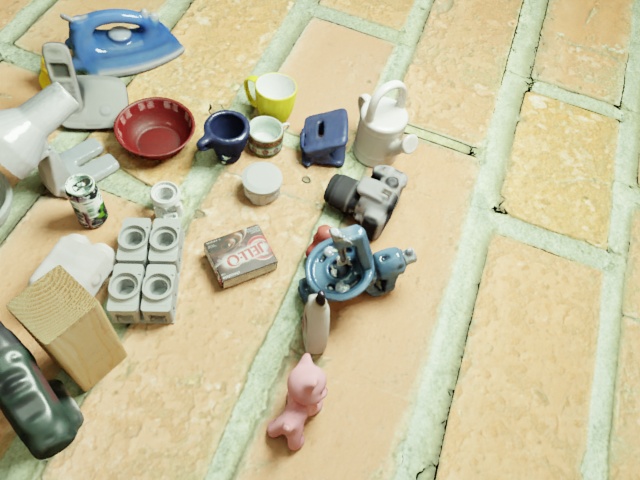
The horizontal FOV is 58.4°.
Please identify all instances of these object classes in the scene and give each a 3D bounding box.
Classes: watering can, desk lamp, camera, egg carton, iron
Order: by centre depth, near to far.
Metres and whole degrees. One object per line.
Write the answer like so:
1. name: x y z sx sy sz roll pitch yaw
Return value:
1. egg carton: -0.426 0.062 0.989 0.107 0.069 0.150 20 58 6
2. desk lamp: -0.499 -0.176 1.043 0.204 0.213 0.117 -39 69 -26
3. camera: 0.087 -0.095 1.130 0.136 0.101 0.143 26 59 9
4. watering can: 0.135 -0.242 1.171 0.172 0.194 0.101 34 61 14
5. iron: -0.435 -0.456 1.266 0.259 0.141 0.118 -15 61 -16

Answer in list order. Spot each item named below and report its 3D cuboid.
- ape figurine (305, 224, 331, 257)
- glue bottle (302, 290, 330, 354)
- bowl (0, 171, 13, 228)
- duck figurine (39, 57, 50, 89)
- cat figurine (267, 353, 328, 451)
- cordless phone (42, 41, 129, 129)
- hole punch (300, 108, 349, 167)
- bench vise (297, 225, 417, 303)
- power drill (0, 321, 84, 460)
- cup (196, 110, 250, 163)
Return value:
1. ape figurine: 0.010 0.004 1.064 0.078 0.092 0.076 -24 64 -20
2. glue bottle: -0.005 0.124 0.940 0.037 0.173 0.078 -5 59 -9
3. bowl: -0.633 -0.054 1.033 0.167 0.075 0.167 3 58 -5
4. duck figurine: -0.569 -0.366 1.227 0.078 0.086 0.104 -20 63 -18
5. cat figurine: -0.030 0.249 0.892 0.067 0.118 0.128 24 59 8
6. cordless phone: -0.468 -0.312 1.147 0.148 0.185 0.094 -5 59 -9
7. hole punch: 0.009 -0.217 1.202 0.101 0.091 0.108 4 58 -4
8. bench vise: 0.065 0.023 0.983 0.208 0.220 0.121 -27 65 -21
9. power drill: -0.415 0.215 0.813 0.076 0.208 0.229 -35 68 -24
10. cup: -0.197 -0.195 1.161 0.118 0.095 0.091 -37 69 -25
